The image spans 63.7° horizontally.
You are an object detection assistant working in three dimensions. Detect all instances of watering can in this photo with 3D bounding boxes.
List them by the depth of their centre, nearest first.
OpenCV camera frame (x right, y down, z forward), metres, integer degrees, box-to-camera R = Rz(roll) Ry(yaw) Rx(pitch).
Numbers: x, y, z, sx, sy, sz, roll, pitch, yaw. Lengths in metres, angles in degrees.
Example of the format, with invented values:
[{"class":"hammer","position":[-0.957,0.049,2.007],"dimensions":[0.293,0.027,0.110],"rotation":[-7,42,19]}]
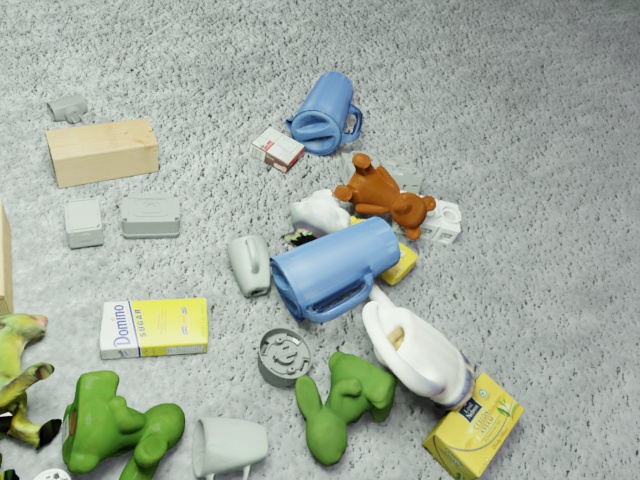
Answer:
[{"class":"watering can","position":[0.164,0.181,0.957],"dimensions":[0.223,0.103,0.353],"rotation":[38,14,-15]}]

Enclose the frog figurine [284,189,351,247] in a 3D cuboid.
[{"class":"frog figurine","position":[0.003,-0.056,1.122],"dimensions":[0.138,0.120,0.163],"rotation":[12,58,18]}]

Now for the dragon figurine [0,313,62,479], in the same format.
[{"class":"dragon figurine","position":[-0.529,0.262,0.730],"dimensions":[0.243,0.119,0.419],"rotation":[15,45,18]}]
